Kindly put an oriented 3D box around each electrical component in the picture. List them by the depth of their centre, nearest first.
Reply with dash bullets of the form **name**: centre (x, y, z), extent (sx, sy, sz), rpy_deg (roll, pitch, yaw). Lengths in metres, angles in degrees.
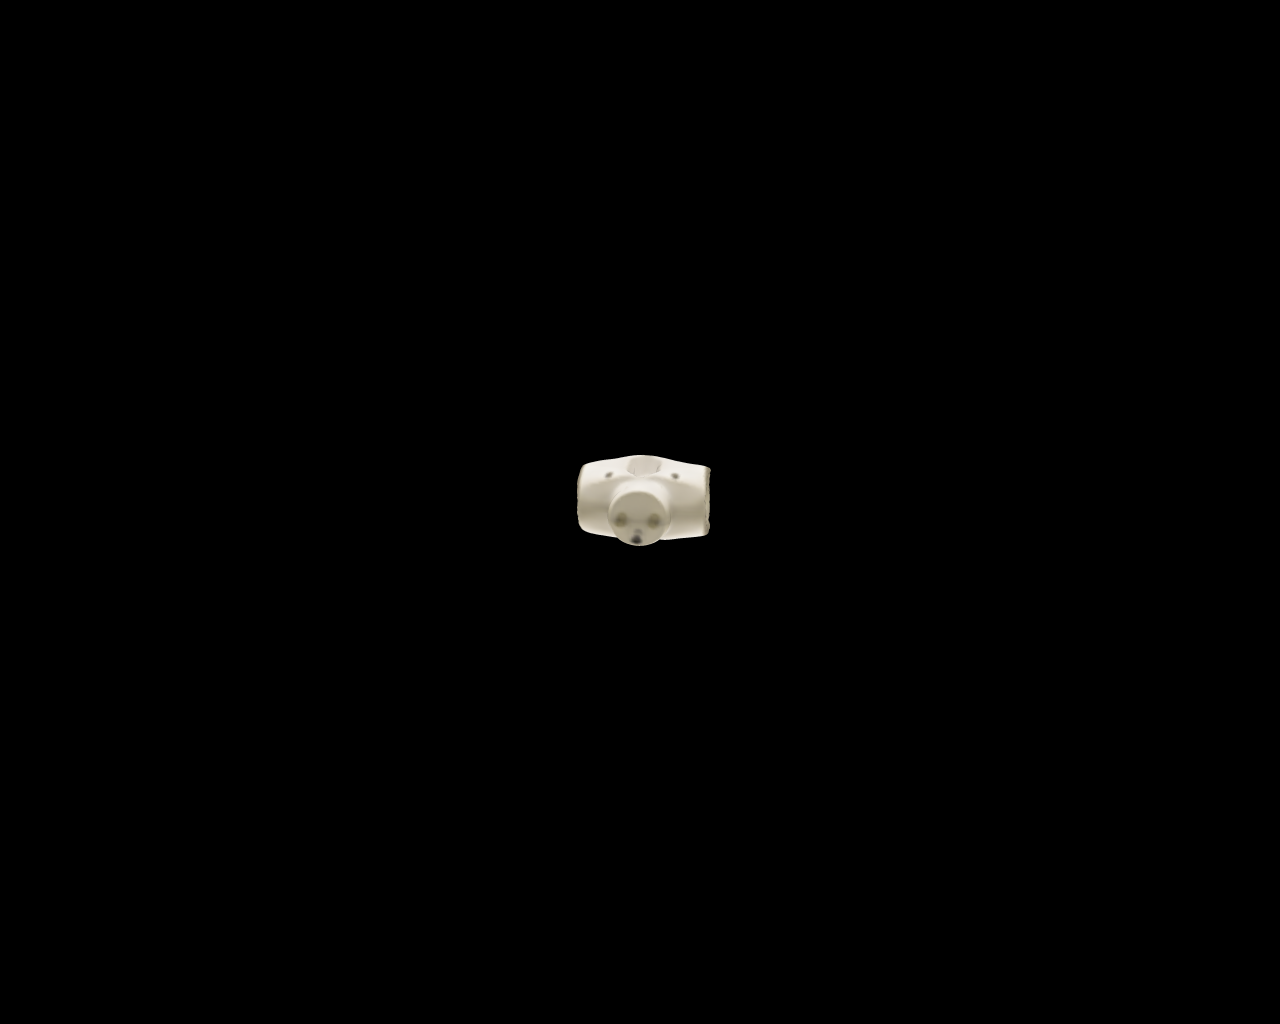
- **electrical component**: centre (0.001, -0.003, 0.650), extent (0.077, 0.043, 0.079), rpy_deg (3, 20, 7)
